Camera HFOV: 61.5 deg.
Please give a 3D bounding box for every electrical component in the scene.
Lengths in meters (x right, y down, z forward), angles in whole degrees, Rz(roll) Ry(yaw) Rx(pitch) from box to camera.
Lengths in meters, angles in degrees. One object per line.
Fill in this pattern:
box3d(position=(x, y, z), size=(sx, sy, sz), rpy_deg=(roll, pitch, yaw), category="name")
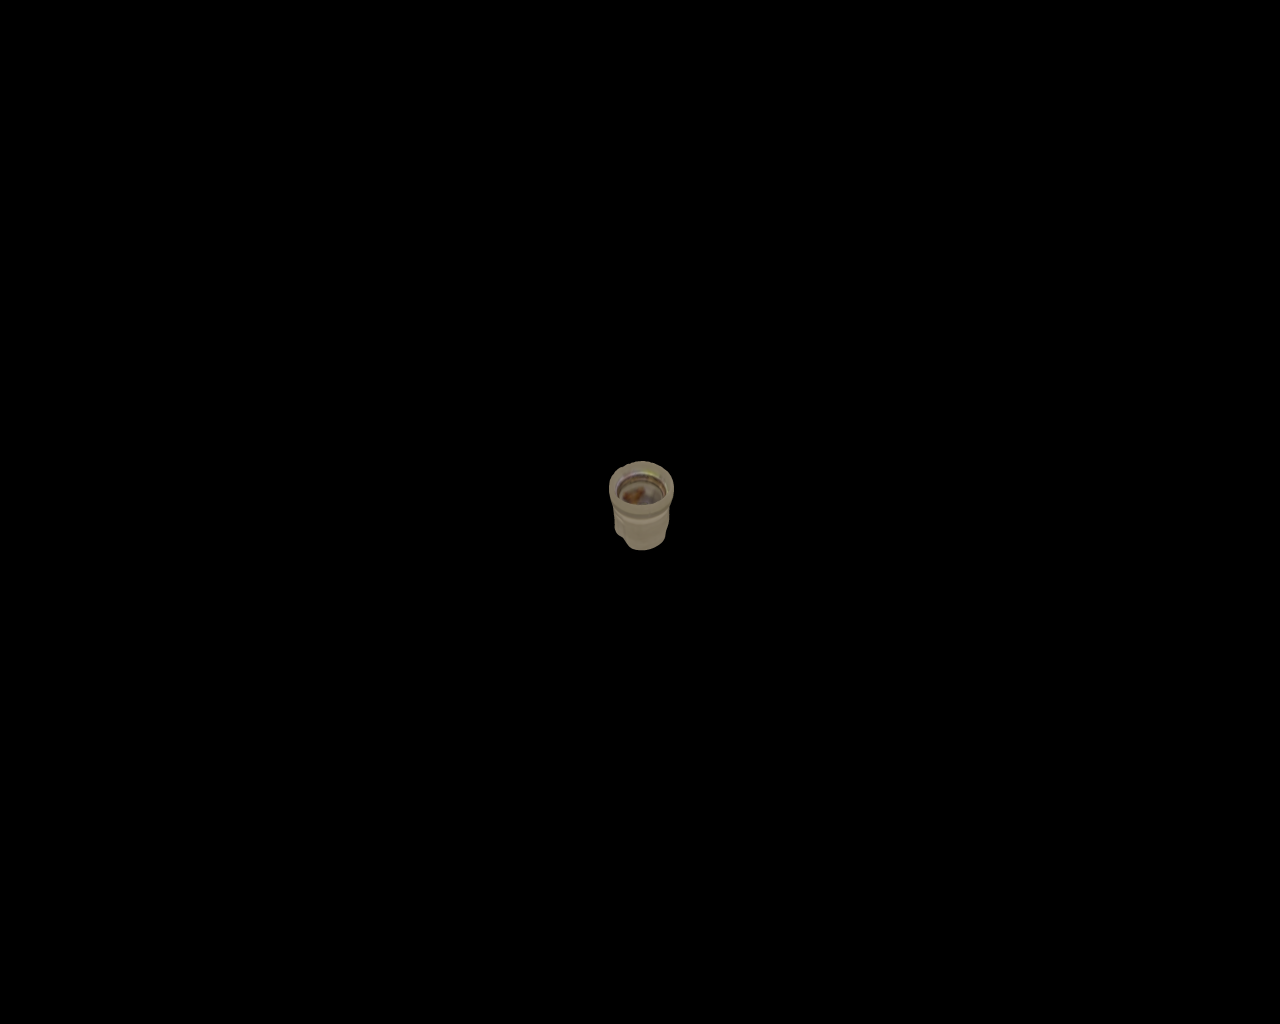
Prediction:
box3d(position=(0.001, -0.003, 0.650), size=(0.040, 0.040, 0.046), rpy_deg=(0, -42, 0), category="electrical component")
